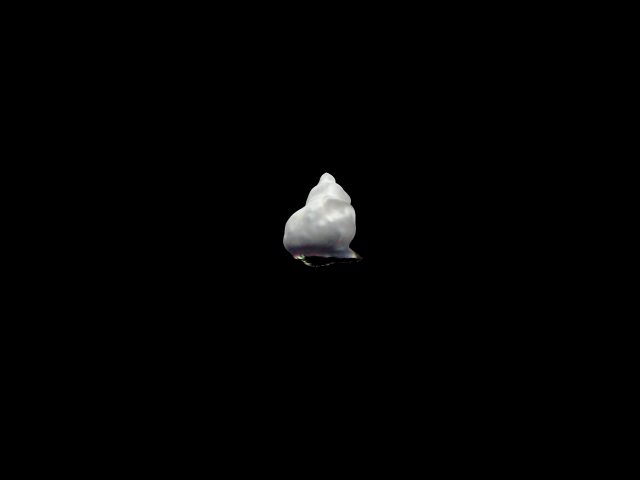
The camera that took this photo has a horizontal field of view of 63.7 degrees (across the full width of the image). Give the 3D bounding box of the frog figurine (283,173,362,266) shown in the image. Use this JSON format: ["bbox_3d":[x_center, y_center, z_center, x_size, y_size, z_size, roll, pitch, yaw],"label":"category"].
[{"bbox_3d":[0.003,-0.043,0.850,0.122,0.161,0.136,9,-18,-29],"label":"frog figurine"}]
